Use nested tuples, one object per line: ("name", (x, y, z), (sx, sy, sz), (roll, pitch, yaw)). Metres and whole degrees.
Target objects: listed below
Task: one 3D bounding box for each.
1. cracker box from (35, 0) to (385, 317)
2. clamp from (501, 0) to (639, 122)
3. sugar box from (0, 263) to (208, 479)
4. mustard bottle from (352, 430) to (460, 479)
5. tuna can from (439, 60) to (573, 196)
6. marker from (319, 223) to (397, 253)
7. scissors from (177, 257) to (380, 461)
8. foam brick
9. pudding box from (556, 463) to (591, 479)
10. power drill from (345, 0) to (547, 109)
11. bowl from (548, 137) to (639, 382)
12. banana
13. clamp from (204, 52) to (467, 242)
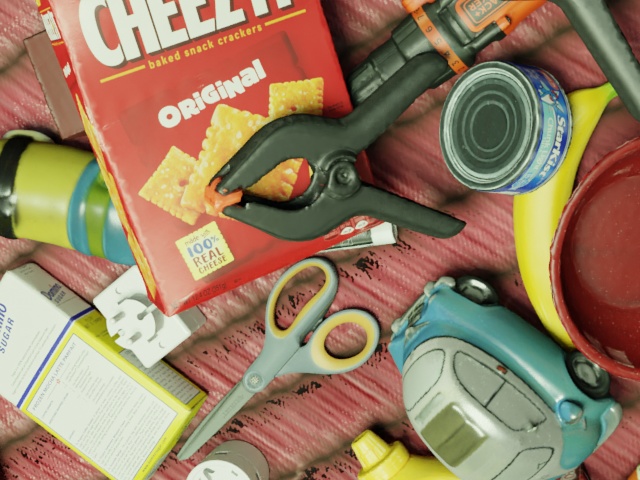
("cracker box", (-0.065, -0.081, 0.686), (0.164, 0.072, 0.213), (-22, 106, -16))
("clamp", (0.154, -0.186, 0.629), (0.210, 0.036, 0.165), (29, 102, 0))
("sugar box", (-0.184, 0.105, 0.821), (0.176, 0.048, 0.093), (38, 108, 7))
("mustard bottle", (0.090, 0.215, 0.769), (0.096, 0.058, 0.191), (-40, 91, 18))
("tuna can", (0.118, -0.072, 0.689), (0.086, 0.033, 0.086), (-2, 87, 49))
("marker", (-0.005, 0.001, 0.767), (0.121, 0.020, 0.020), (-8, 100, 16))
("scissors", (-0.027, 0.107, 0.797), (0.096, 0.016, 0.202), (29, 107, 6))
("foam brick", (-0.166, -0.117, 0.763), (0.051, 0.053, 0.078), (-18, 97, 17))
("pudding box", (0.186, 0.221, 0.731), (0.039, 0.090, 0.113), (-22, 97, 18))
("power drill", (0.049, -0.193, 0.693), (0.184, 0.057, 0.187), (-36, 95, 14))
("bowl", (0.213, 0.007, 0.679), (0.162, 0.055, 0.162), (-2, 102, -9))
("banana", (0.163, -0.015, 0.712), (0.070, 0.037, 0.198), (8, 104, 14))
("clamp", (0.014, -0.054, 0.660), (0.171, 0.039, 0.120), (-6, 99, -21))
